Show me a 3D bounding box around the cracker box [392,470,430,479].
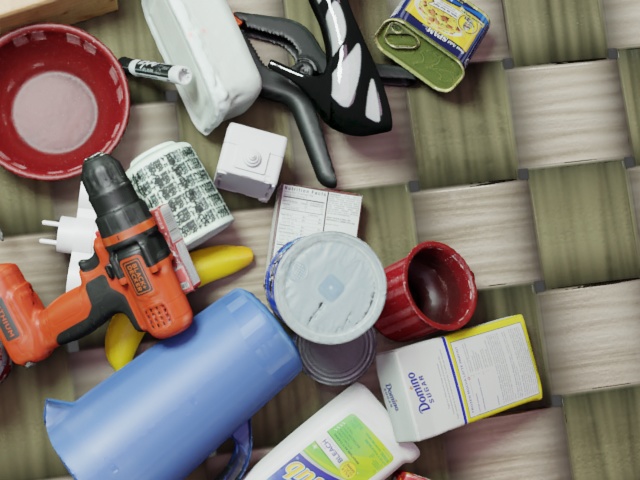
[{"bbox_3d":[0.158,0.345,1.090,0.213,0.072,0.164,18,81,-4],"label":"cracker box"}]

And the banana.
[{"bbox_3d":[-0.157,0.063,1.097,0.197,0.037,0.069,-46,120,-7],"label":"banana"}]

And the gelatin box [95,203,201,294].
[{"bbox_3d":[-0.167,0.019,1.038,0.073,0.030,0.089,-20,97,16],"label":"gelatin box"}]

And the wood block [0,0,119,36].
[{"bbox_3d":[-0.318,-0.256,1.079,0.206,0.090,0.091,-20,86,-9],"label":"wood block"}]

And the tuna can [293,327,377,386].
[{"bbox_3d":[0.014,0.109,1.113,0.086,0.034,0.086,1,84,-8],"label":"tuna can"}]

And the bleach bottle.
[{"bbox_3d":[-0.025,0.260,1.080,0.250,0.068,0.102,-40,92,-7],"label":"bleach bottle"}]

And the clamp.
[{"bbox_3d":[-0.021,-0.163,1.131,0.210,0.036,0.164,31,71,-3],"label":"clamp"}]

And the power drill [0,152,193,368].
[{"bbox_3d":[-0.231,0.029,1.010,0.188,0.057,0.184,-21,97,19],"label":"power drill"}]

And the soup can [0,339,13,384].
[{"bbox_3d":[-0.338,0.115,1.032,0.068,0.102,0.068,1,84,-8],"label":"soup can"}]

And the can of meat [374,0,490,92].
[{"bbox_3d":[0.122,-0.222,1.139,0.102,0.058,0.083,34,60,-4],"label":"can of meat"}]

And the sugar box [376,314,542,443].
[{"bbox_3d":[0.143,0.140,1.089,0.175,0.048,0.093,-11,84,-31],"label":"sugar box"}]

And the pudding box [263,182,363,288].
[{"bbox_3d":[-0.007,0.001,1.120,0.090,0.039,0.113,9,81,-6],"label":"pudding box"}]

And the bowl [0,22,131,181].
[{"bbox_3d":[-0.274,-0.136,1.089,0.162,0.055,0.162,1,84,-7],"label":"bowl"}]

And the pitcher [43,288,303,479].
[{"bbox_3d":[-0.133,0.168,1.047,0.242,0.149,0.145,-38,57,-13],"label":"pitcher"}]

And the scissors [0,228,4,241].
[{"bbox_3d":[-0.352,-0.101,1.050,0.202,0.096,0.016,48,37,18],"label":"scissors"}]

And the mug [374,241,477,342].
[{"bbox_3d":[0.109,0.054,1.101,0.117,0.082,0.093,-19,83,-37],"label":"mug"}]

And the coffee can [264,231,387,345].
[{"bbox_3d":[0.002,0.044,1.024,0.102,0.140,0.103,0,89,-7],"label":"coffee can"}]

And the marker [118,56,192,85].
[{"bbox_3d":[-0.171,-0.173,1.084,0.020,0.121,0.020,-13,110,-39],"label":"marker"}]
